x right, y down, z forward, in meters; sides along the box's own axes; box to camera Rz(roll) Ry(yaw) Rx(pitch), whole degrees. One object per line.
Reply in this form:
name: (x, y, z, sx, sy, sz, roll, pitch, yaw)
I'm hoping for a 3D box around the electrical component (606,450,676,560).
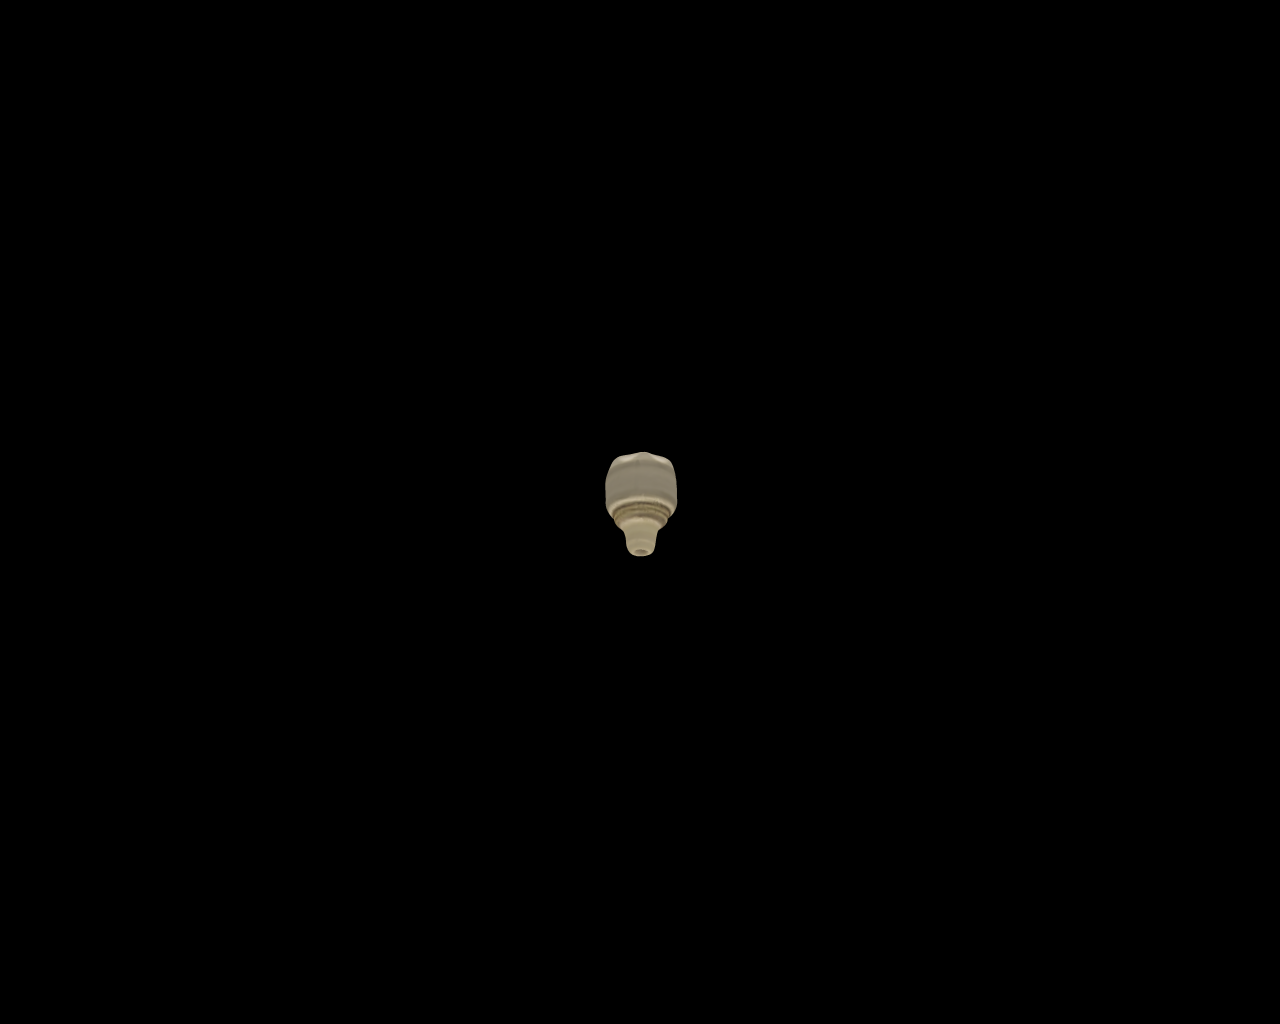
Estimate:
electrical component: (0.001, -0.003, 0.650, 0.043, 0.062, 0.043, 0, -26, 0)
